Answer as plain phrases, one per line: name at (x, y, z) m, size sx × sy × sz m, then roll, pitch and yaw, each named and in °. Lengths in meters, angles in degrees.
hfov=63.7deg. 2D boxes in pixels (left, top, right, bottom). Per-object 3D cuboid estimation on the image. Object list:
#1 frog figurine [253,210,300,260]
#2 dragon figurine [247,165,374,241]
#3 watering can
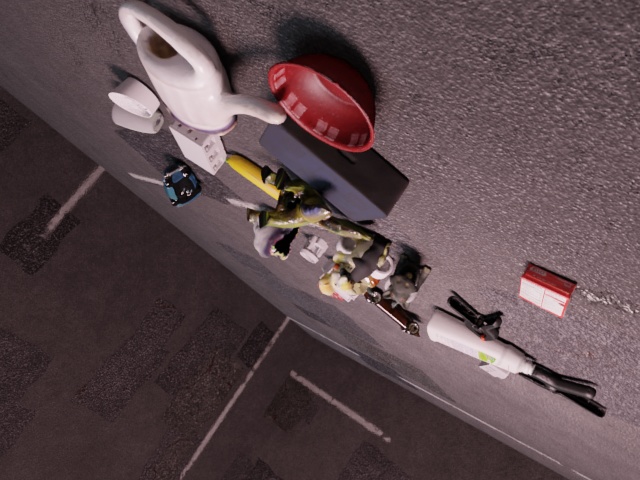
frog figurine at (-0.151, -0.026, 1.446) m, size 0.161 × 0.124 × 0.134 m, roll 35°, pitch 135°, yaw 34°
dragon figurine at (0.003, -0.051, 1.006) m, size 0.242 × 0.122 × 0.413 m, roll 15°, pitch -175°, yaw -29°
watering can at (-0.179, -0.237, 0.804) m, size 0.350 × 0.105 × 0.221 m, roll 40°, pitch 167°, yaw 14°
